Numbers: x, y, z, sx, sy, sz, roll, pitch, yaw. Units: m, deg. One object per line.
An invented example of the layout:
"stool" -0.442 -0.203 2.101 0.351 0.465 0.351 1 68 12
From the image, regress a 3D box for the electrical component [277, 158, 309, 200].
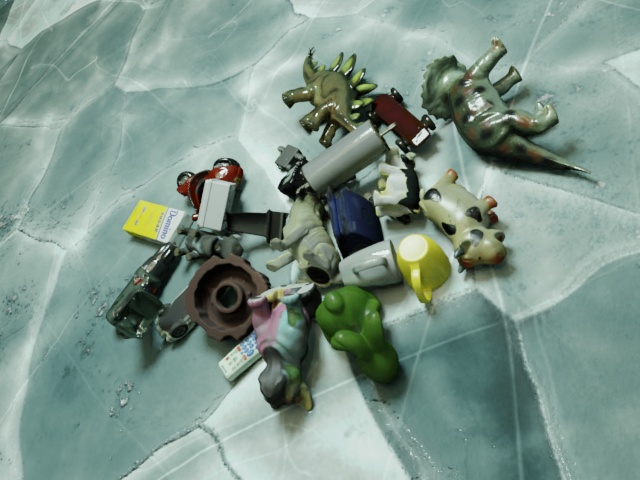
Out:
"electrical component" -0.056 -0.130 1.210 0.119 0.048 0.075 -31 33 64

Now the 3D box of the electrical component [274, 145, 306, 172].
"electrical component" -0.077 -0.193 1.280 0.094 0.021 0.063 31 80 37

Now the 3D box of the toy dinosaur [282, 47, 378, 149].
"toy dinosaur" 0.020 -0.348 1.271 0.198 0.105 0.472 -36 44 1

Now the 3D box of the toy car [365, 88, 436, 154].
"toy car" 0.174 -0.255 1.161 0.089 0.053 0.202 -41 47 6

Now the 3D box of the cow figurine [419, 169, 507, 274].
"cow figurine" 0.255 -0.027 0.962 0.127 0.085 0.195 -38 53 -4

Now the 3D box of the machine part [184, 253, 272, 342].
"machine part" -0.185 0.117 1.097 0.179 0.056 0.179 -2 80 10

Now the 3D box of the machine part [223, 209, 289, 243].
"machine part" -0.140 -0.034 1.162 0.139 0.084 0.039 8 21 -1

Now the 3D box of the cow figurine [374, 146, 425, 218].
"cow figurine" 0.162 -0.121 1.067 0.098 0.068 0.167 3 56 15

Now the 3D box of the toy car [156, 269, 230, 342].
"toy car" -0.277 0.136 1.174 0.202 0.056 0.074 -46 58 -1

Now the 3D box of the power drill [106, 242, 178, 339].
"power drill" -0.392 0.115 1.194 0.232 0.086 0.207 -50 28 1

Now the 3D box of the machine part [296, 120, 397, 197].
"machine part" 0.051 -0.163 1.079 0.243 0.079 0.079 -34 51 17

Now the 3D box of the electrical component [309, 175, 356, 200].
"electrical component" 0.026 -0.126 1.162 0.102 0.078 0.045 -33 95 2

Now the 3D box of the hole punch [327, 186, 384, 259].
"hole punch" 0.068 -0.032 1.052 0.092 0.115 0.142 -13 57 12

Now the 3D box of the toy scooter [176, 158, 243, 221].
"toy scooter" -0.268 -0.117 1.307 0.184 0.075 0.135 -14 66 17

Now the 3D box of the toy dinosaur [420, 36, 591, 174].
"toy dinosaur" 0.324 -0.240 1.037 0.192 0.131 0.405 -35 55 22

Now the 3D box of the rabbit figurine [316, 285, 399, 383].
"rabbit figurine" 0.080 0.161 0.920 0.121 0.159 0.170 -35 66 -6

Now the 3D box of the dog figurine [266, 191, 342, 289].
"dog figurine" -0.003 -0.006 1.094 0.172 0.121 0.190 32 51 -1

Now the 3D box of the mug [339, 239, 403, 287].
"mug" 0.089 0.053 0.987 0.107 0.109 0.080 -18 87 15

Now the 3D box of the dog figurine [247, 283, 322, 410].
"dog figurine" -0.057 0.199 0.992 0.109 0.191 0.219 -5 94 22

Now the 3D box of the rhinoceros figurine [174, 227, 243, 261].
"rhinoceros figurine" -0.248 0.015 1.202 0.191 0.112 0.073 9 90 47
